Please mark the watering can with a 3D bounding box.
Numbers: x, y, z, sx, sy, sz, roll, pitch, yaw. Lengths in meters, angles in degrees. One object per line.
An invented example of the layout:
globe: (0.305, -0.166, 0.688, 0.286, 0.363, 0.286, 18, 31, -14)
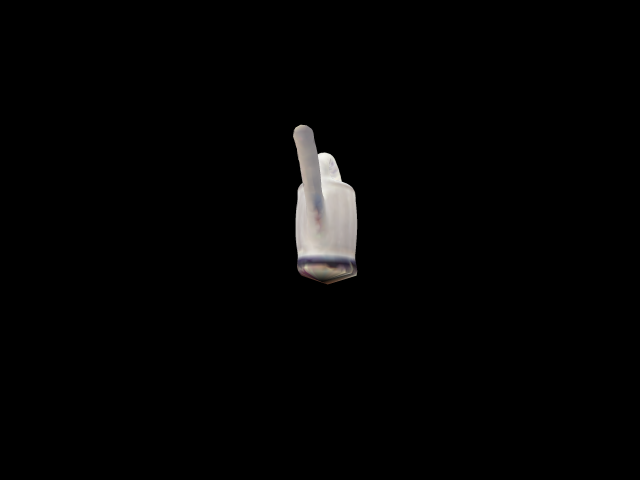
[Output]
watering can: (0.003, -0.043, 0.850, 0.104, 0.226, 0.345, -2, -9, 12)
